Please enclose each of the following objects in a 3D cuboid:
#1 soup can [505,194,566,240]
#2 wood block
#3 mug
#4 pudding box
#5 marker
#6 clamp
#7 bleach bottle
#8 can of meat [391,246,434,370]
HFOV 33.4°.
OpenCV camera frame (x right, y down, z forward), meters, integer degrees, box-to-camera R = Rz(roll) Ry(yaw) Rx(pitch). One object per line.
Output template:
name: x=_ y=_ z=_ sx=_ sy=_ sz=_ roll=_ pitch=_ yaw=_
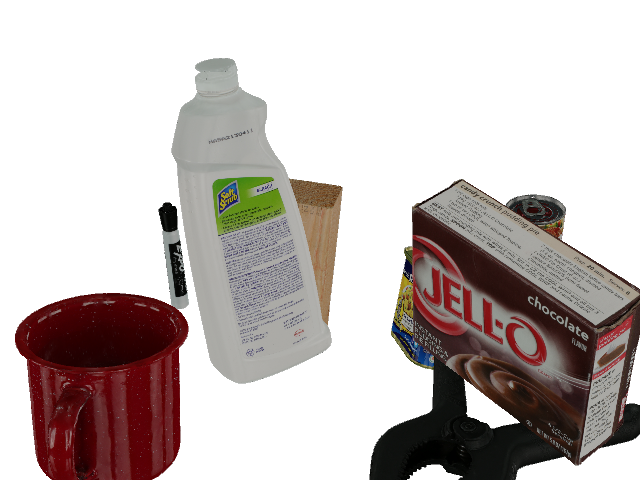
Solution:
soup can: x=0.246 y=0.007 z=1.234 sx=0.068 sy=0.102 sz=0.068 roll=-3 pitch=30 yaw=1
wood block: x=-0.030 y=0.032 z=1.413 sx=0.090 sy=0.206 sz=0.090 roll=8 pitch=23 yaw=6
mug: x=-0.121 y=0.090 z=0.584 sx=0.093 sy=0.081 sz=0.117 roll=4 pitch=23 yaw=5
pudding box: x=0.092 y=0.036 z=0.496 sx=0.039 sy=0.090 sz=0.114 roll=-33 pitch=48 yaw=-27
marker: x=-0.154 y=0.016 z=1.118 sx=0.020 sy=0.121 sz=0.020 roll=-3 pitch=28 yaw=1
clamp: x=0.093 y=0.131 z=0.718 sx=0.209 sy=0.036 sz=0.165 roll=-27 pitch=39 yaw=-35
bleach bottle: x=-0.055 y=-0.018 z=0.820 sx=0.102 sy=0.251 sz=0.068 roll=-21 pitch=30 yaw=-27
can of meat: x=0.103 y=0.061 z=0.954 sx=0.057 sy=0.084 sz=0.102 roll=7 pitch=16 yaw=-13
